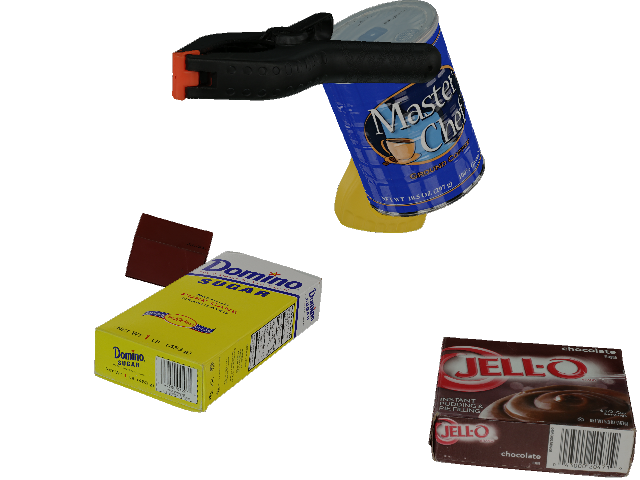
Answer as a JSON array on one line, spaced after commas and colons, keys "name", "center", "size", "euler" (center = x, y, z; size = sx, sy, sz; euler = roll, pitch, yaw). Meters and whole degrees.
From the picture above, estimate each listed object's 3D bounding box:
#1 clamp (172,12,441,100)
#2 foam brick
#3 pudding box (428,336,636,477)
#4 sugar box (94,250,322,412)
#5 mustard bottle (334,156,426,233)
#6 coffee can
[{"name": "clamp", "center": [-0.023, -0.117, 0.673], "size": [0.171, 0.039, 0.120], "euler": [-9, 21, -30]}, {"name": "foam brick", "center": [-0.156, 0.014, 1.099], "size": [0.078, 0.051, 0.053], "euler": [16, 27, -6]}, {"name": "pudding box", "center": [0.124, 0.096, 0.633], "size": [0.113, 0.039, 0.090], "euler": [5, 26, 8]}, {"name": "sugar box", "center": [-0.079, 0.062, 0.802], "size": [0.093, 0.048, 0.176], "euler": [16, 27, 22]}, {"name": "mustard bottle", "center": [0.076, -0.103, 1.092], "size": [0.096, 0.192, 0.058], "euler": [4, 27, -13]}, {"name": "coffee can", "center": [0.063, -0.105, 0.852], "size": [0.103, 0.140, 0.103], "euler": [-17, 32, 11]}]
